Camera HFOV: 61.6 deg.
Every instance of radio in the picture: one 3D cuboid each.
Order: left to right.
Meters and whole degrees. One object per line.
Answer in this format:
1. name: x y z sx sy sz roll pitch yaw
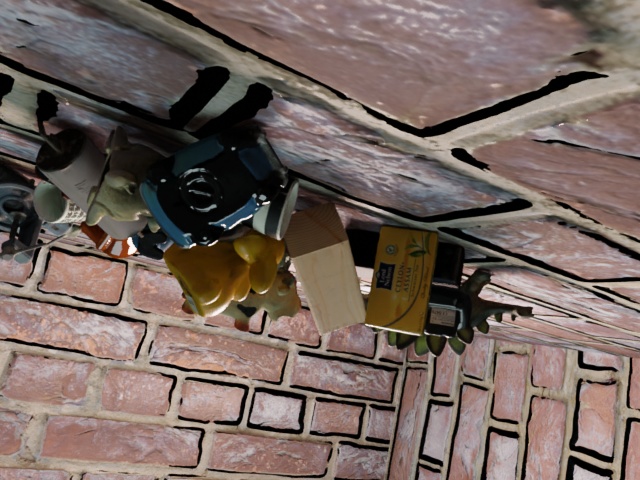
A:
1. radio: 0.152 0.040 1.007 0.230 0.073 0.131 7 168 14

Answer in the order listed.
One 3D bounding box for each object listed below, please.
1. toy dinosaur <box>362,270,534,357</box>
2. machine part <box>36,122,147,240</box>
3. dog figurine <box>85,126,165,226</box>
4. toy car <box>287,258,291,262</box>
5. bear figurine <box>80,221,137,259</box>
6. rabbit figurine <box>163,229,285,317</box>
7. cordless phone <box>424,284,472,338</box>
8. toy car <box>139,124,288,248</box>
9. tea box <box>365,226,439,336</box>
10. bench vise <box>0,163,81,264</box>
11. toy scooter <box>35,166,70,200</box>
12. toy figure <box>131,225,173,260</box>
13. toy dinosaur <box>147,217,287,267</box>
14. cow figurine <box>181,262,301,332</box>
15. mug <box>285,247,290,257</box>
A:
1. toy dinosaur: 0.216 0.149 1.170 0.472 0.198 0.105 3 164 31
2. machine part: -0.320 -0.075 0.772 0.079 0.079 0.243 8 151 21
3. dog figurine: -0.187 -0.056 0.693 0.190 0.121 0.172 19 -166 -26
4. toy car: -0.114 0.033 1.305 0.074 0.056 0.201 5 170 6
5. bear figurine: -0.418 -0.047 1.114 0.132 0.120 0.195 50 146 15
6. rabbit figurine: -0.124 0.028 0.791 0.173 0.121 0.162 -28 -173 -27
7. cordless phone: 0.218 0.124 1.026 0.147 0.088 0.184 6 180 20
8. toy car: -0.115 -0.071 0.615 0.109 0.162 0.103 56 -166 -17
9. tea box: 0.139 0.068 0.898 0.098 0.169 0.068 7 171 15
10. bench vise: -0.564 -0.034 1.038 0.129 0.241 0.223 -23 134 2
11. toy scooter: -0.380 -0.088 0.904 0.184 0.075 0.135 19 170 -27
12. toy figure: -0.302 -0.025 0.974 0.089 0.082 0.180 37 -170 -19
13. toy dinosaur: -0.159 -0.027 0.904 0.192 0.131 0.404 -7 160 4
14. cow figurine: -0.123 0.085 0.908 0.195 0.127 0.086 21 -162 -17
15. mug: -0.002 -0.003 0.952 0.110 0.080 0.107 2 177 23
